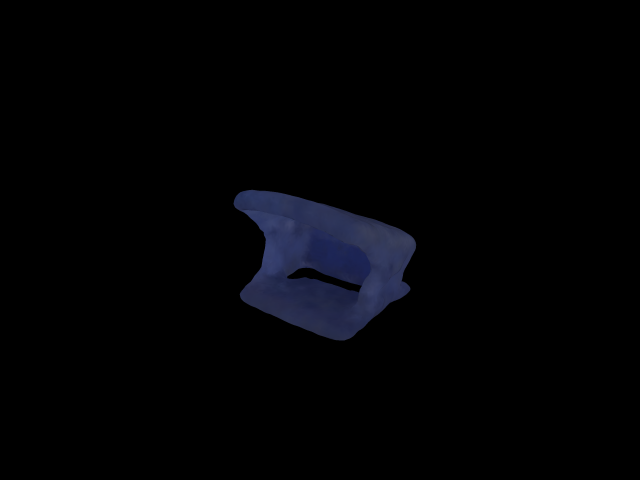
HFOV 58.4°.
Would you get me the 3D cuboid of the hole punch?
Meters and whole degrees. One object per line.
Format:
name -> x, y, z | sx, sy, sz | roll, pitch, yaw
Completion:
hole punch -> 0.004, 0.001, 0.400 | 0.108, 0.091, 0.101 | 17, 29, 33
